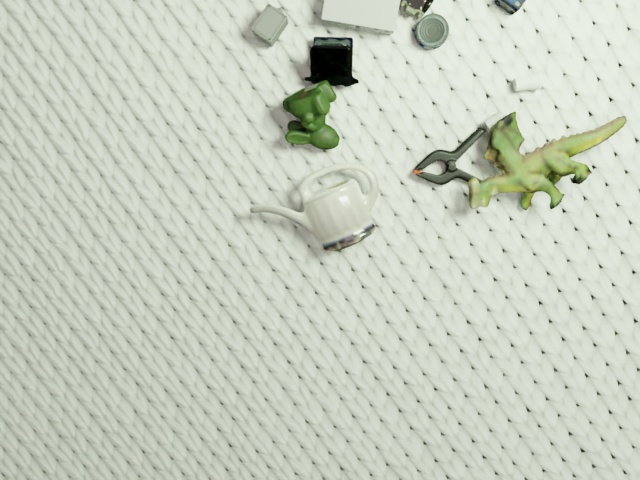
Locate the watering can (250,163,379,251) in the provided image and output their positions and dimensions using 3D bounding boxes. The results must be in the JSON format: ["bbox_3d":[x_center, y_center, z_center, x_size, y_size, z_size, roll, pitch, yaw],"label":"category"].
[{"bbox_3d":[0.004,-0.070,1.383,0.347,0.105,0.223,-23,98,7],"label":"watering can"}]

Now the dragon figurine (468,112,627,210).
[{"bbox_3d":[0.537,-0.219,1.295,0.242,0.123,0.407,39,100,-9],"label":"dragon figurine"}]
